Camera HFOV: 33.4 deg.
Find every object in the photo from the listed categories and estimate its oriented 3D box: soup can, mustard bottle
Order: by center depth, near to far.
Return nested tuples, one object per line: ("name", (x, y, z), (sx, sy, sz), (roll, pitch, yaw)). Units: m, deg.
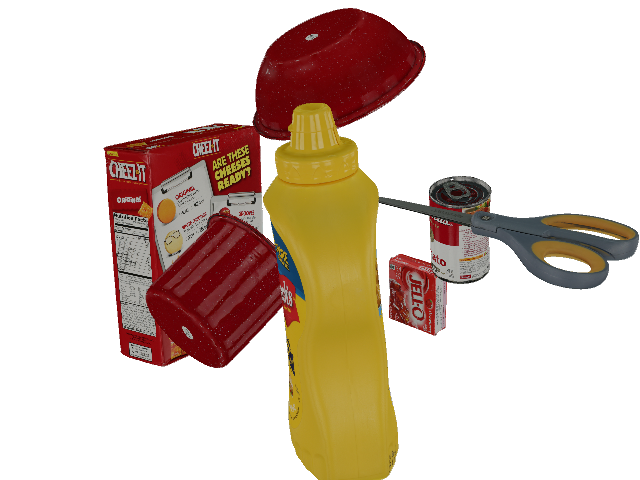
("mustard bottle", (0.005, 0.024, 0.552), (0.058, 0.192, 0.096), (-7, 22, -5))
("soup can", (0.156, -0.012, 1.188), (0.068, 0.102, 0.068), (-4, 31, 2))

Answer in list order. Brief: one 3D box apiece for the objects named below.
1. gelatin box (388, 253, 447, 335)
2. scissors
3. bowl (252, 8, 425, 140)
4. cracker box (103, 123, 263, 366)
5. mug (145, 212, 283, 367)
("gelatin box", (0.124, 0.068, 1.365), (0.073, 0.089, 0.030), (19, 33, 36))
("scissors", (0.123, -0.002, 0.764), (0.202, 0.016, 0.096), (6, 30, 13))
("bowl", (0.005, -0.152, 0.911), (0.162, 0.055, 0.162), (-21, 29, 12))
("cracker box", (-0.133, -0.001, 1.077), (0.072, 0.214, 0.163), (8, 18, 35))
("mug", (-0.083, 0.039, 0.806), (0.117, 0.093, 0.081), (9, 49, 50))
